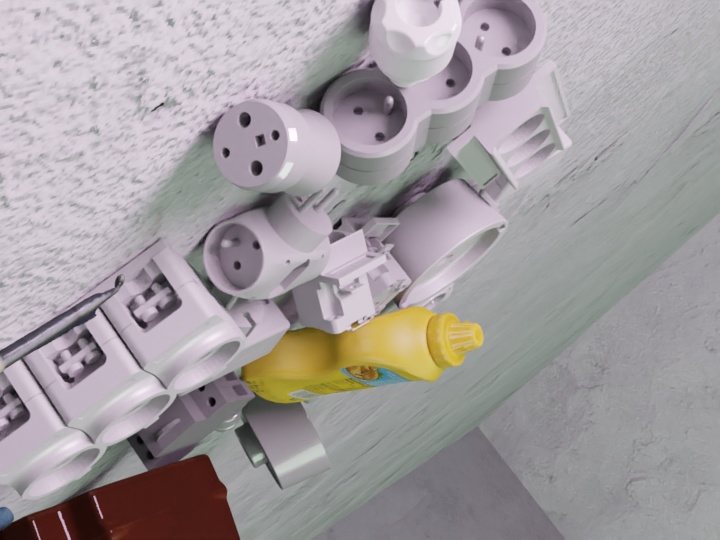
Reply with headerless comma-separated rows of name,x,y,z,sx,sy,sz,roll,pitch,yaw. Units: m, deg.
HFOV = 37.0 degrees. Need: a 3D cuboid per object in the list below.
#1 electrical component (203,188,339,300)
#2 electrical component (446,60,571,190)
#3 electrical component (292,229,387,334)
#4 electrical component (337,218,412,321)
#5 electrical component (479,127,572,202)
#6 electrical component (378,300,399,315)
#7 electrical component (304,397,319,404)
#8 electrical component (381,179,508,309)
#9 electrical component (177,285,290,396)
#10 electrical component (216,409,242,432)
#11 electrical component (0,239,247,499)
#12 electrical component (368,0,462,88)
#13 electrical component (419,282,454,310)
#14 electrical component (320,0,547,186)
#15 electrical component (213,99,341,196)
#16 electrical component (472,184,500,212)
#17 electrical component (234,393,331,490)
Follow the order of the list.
electrical component,-0.044,-0.022,0.644,0.079,0.043,0.077,-44,165,24
electrical component,0.090,-0.099,0.689,0.079,0.063,0.121,-40,166,8
electrical component,-0.021,0.007,0.723,0.042,0.063,0.081,-29,-155,-34
electrical component,0.000,0.000,0.783,0.081,0.063,0.042,-44,165,22
electrical component,0.114,-0.082,0.835,0.066,0.047,0.076,-30,165,-27
electrical component,0.001,0.028,0.915,0.077,0.044,0.079,-36,166,-8
electrical component,-0.027,0.075,0.983,0.089,0.050,0.055,-35,166,-11
electrical component,0.055,-0.026,0.842,0.108,0.060,0.108,-35,166,-10
electrical component,-0.087,0.031,0.701,0.083,0.047,0.075,-24,161,-43
electrical component,-0.117,0.114,0.919,0.035,0.035,0.061,-32,163,-23
electrical component,-0.145,0.061,0.619,0.150,0.061,0.089,-37,166,-3
electrical component,0.025,-0.112,0.528,0.043,0.043,0.062,-34,167,-15
electrical component,0.040,0.028,1.012,0.079,0.044,0.077,-45,164,30
electrical component,0.039,-0.095,0.598,0.138,0.052,0.073,-35,166,-12
electrical component,-0.041,-0.060,0.529,0.045,0.045,0.055,-43,165,19
electrical component,0.091,-0.047,0.912,0.046,0.040,0.040,-36,167,-31
electrical component,-0.079,0.149,0.985,0.060,0.108,0.108,-28,164,-12
